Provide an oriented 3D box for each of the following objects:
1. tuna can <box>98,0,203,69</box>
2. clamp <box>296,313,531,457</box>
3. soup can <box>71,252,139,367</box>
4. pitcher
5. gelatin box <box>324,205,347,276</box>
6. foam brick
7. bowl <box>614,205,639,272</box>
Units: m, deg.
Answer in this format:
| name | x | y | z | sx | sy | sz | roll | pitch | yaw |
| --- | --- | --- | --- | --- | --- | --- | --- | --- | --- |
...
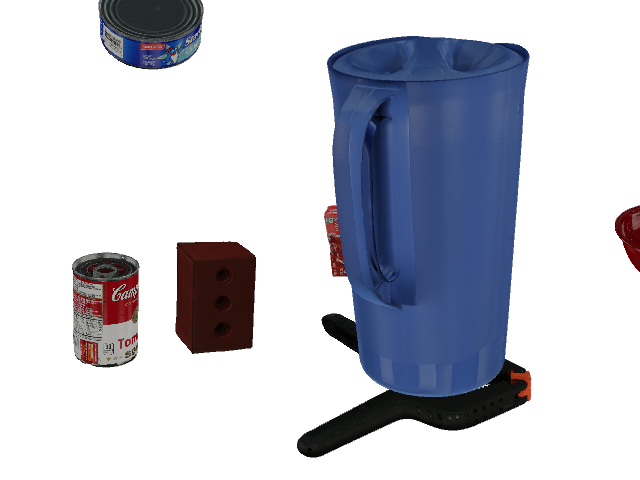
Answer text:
| name | x | y | z | sx | sy | sz | roll | pitch | yaw |
| --- | --- | --- | --- | --- | --- | --- | --- | --- | --- |
| tuna can | -0.141 | -0.181 | 0.889 | 0.086 | 0.086 | 0.034 | 0 | -40 | -10 |
| clamp | 0.082 | 0.138 | 0.968 | 0.210 | 0.036 | 0.164 | 4 | 44 | 17 |
| soup can | -0.223 | 0.072 | 1.110 | 0.068 | 0.102 | 0.068 | 4 | 21 | -2 |
| pitcher | 0.070 | -0.014 | 0.742 | 0.149 | 0.243 | 0.145 | -8 | 23 | -11 |
| gelatin box | 0.047 | 0.000 | 1.290 | 0.073 | 0.089 | 0.030 | -1 | 29 | 13 |
| foam brick | -0.084 | 0.044 | 0.852 | 0.052 | 0.078 | 0.051 | -3 | 14 | -22 |
| bowl | 0.397 | 0.014 | 1.151 | 0.162 | 0.055 | 0.162 | 0 | 26 | 0 |
